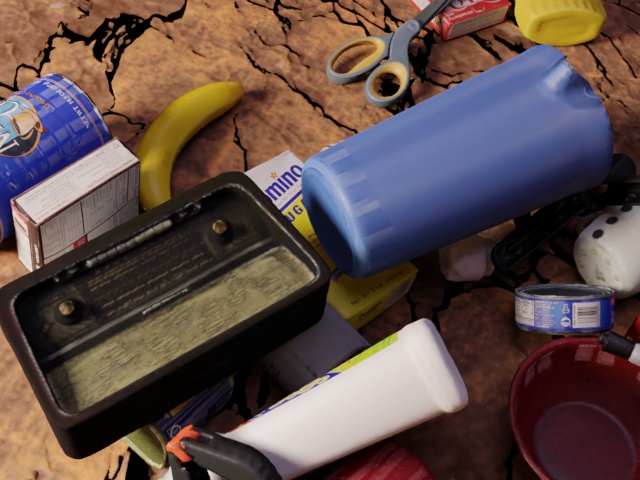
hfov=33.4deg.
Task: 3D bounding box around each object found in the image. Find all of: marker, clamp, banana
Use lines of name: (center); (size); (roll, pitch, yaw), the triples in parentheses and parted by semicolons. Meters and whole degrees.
marker: (0.286, 0.105, 0.875); (0.121, 0.020, 0.020); (24, 53, 9)
clamp: (-0.034, 0.195, 0.733); (0.171, 0.120, 0.039); (56, 17, -6)
banana: (-0.133, -0.091, 1.016); (0.069, 0.037, 0.197); (28, 53, -11)
clamp: (0.236, -0.037, 0.988); (0.036, 0.165, 0.209); (61, 18, -10)

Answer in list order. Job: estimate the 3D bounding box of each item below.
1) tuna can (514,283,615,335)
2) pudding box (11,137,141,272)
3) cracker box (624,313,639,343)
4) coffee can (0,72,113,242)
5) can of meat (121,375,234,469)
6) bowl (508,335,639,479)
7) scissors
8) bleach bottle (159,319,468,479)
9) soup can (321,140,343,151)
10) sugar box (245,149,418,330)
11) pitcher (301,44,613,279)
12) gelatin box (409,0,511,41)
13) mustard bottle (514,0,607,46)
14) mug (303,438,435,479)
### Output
tuna can: (0.213, 0.059, 0.928); (0.086, 0.086, 0.034); (-2, 95, -11)
pudding box: (-0.207, -0.026, 0.917); (0.039, 0.090, 0.113); (40, 58, 18)
cracker box: (0.399, 0.102, 0.936); (0.214, 0.072, 0.164); (40, 56, 21)
coffee can: (-0.265, -0.069, 0.932); (0.103, 0.103, 0.140); (38, 56, 18)
can of meat: (-0.131, 0.115, 0.846); (0.102, 0.057, 0.083); (37, 55, 17)
bowl: (0.225, 0.160, 0.872); (0.162, 0.055, 0.162); (5, 53, -6)
scissors: (0.102, -0.206, 1.133); (0.201, 0.016, 0.096); (-29, 69, -15)
bleach bottle: (-0.017, 0.142, 0.781); (0.251, 0.102, 0.068); (-28, 87, 6)
soup can: (0.058, -0.071, 1.010); (0.102, 0.068, 0.068); (-20, 59, -22)
sugar box: (-0.006, 0.001, 0.958); (0.093, 0.048, 0.176); (-32, 66, -31)
pitcher: (0.111, -0.056, 0.902); (0.242, 0.149, 0.145); (-24, 21, -16)
gelatin box: (0.158, -0.267, 1.197); (0.089, 0.030, 0.073); (-22, 60, -23)
mustard bottle: (0.255, -0.308, 1.226); (0.096, 0.058, 0.191); (-3, 54, -13)
mug: (0.028, 0.200, 0.797); (0.117, 0.093, 0.081); (4, 30, 44)
